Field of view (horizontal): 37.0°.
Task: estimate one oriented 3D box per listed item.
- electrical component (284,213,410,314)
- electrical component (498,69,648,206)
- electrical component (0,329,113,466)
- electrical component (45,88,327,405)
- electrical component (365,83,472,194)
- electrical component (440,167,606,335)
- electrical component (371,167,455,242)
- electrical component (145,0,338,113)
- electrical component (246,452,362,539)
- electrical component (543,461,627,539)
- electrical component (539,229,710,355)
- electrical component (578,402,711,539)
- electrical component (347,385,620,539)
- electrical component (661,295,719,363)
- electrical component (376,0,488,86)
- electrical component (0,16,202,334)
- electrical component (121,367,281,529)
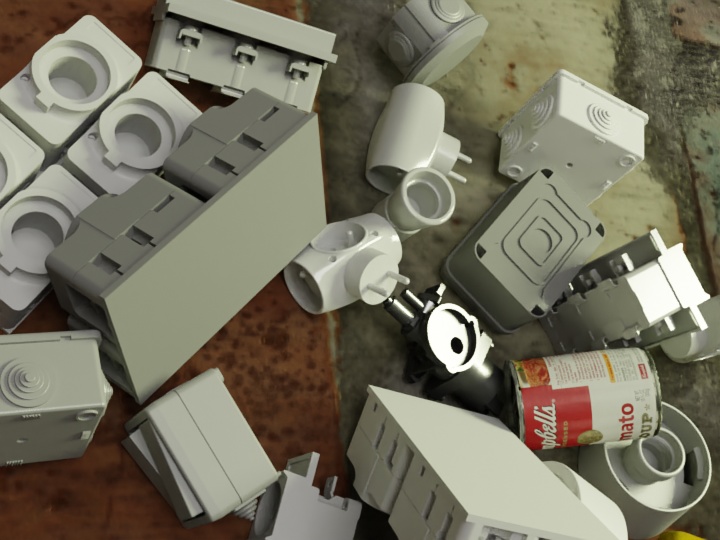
[{"bbox_3d":[0.000,0.000,0.759,0.077,0.079,0.044,-32,128,-30],"label":"electrical component"},{"bbox_3d":[0.169,-0.100,0.860,0.100,0.099,0.048,24,52,-17],"label":"electrical component"},{"bbox_3d":[-0.198,0.077,0.623,0.100,0.099,0.048,-2,62,-26],"label":"electrical component"},{"bbox_3d":[-0.105,-0.021,0.686,0.060,0.105,0.186,29,57,24],"label":"electrical component"},{"bbox_3d":[0.051,-0.093,0.831,0.079,0.043,0.077,25,64,-16],"label":"electrical component"},{"bbox_3d":[0.125,-0.014,0.833,0.078,0.057,0.113,46,60,-5],"label":"electrical component"},{"bbox_3d":[0.036,-0.044,0.795,0.044,0.065,0.044,8,70,-24],"label":"electrical component"},{"bbox_3d":[-0.088,-0.156,0.770,0.121,0.079,0.063,13,97,-21],"label":"electrical component"},{"bbox_3d":[-0.036,0.165,0.703,0.064,0.042,0.081,24,65,-19],"label":"electrical component"},{"bbox_3d":[0.136,0.194,0.742,0.060,0.108,0.108,32,62,-20],"label":"electrical component"},{"bbox_3d":[0.194,0.028,0.814,0.063,0.121,0.078,-24,84,-27],"label":"electrical component"},{"bbox_3d":[0.219,0.152,0.832,0.099,0.064,0.099,8,59,-13],"label":"electrical component"},{"bbox_3d":[0.069,0.146,0.681,0.105,0.186,0.060,17,100,-20],"label":"electrical component"},{"bbox_3d":[0.269,0.050,0.869,0.079,0.077,0.044,-9,78,-27],"label":"electrical component"},{"bbox_3d":[0.057,-0.183,0.845,0.080,0.080,0.051,-36,86,-31],"label":"electrical component"},{"bbox_3d":[-0.199,-0.066,0.692,0.105,0.060,0.186,42,60,-8],"label":"electrical component"},{"bbox_3d":[-0.100,0.121,0.676,0.061,0.062,0.096,-30,88,-30],"label":"electrical component"}]
